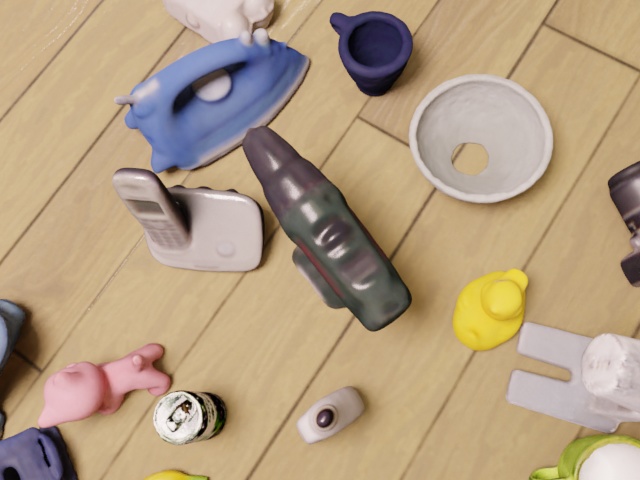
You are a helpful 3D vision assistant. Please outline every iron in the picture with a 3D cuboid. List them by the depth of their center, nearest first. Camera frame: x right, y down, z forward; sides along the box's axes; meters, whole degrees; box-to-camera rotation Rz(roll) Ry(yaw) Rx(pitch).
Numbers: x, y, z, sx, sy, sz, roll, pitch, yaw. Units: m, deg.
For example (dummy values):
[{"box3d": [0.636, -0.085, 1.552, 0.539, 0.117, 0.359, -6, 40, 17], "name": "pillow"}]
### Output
[{"box3d": [-0.129, -0.199, 0.718, 0.258, 0.141, 0.118, -33, 75, -5], "name": "iron"}]

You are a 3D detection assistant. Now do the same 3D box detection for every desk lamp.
[{"box3d": [0.311, 0.144, 0.553, 0.203, 0.213, 0.118, 14, 76, 8], "name": "desk lamp"}]

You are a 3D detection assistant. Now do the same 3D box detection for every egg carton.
[{"box3d": [-0.142, -0.328, 0.792, 0.150, 0.069, 0.107, 34, 80, 12], "name": "egg carton"}]

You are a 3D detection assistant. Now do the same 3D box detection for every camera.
[{"box3d": [0.409, -0.033, 0.654, 0.143, 0.101, 0.137, -22, 74, -2], "name": "camera"}]

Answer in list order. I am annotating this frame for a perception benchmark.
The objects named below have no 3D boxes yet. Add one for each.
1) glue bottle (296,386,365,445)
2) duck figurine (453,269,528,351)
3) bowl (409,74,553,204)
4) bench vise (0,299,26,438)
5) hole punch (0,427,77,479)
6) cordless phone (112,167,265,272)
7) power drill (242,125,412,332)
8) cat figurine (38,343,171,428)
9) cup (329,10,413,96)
[{"box3d": [0.008, 0.182, 0.586, 0.078, 0.173, 0.037, -33, 74, -5], "name": "glue bottle"}, {"box3d": [0.197, 0.075, 0.647, 0.077, 0.086, 0.104, 38, 80, 13], "name": "duck figurine"}, {"box3d": [0.192, -0.114, 0.706, 0.167, 0.075, 0.167, -1, 74, 4], "name": "bowl"}, {"box3d": [-0.401, 0.153, 0.600, 0.121, 0.220, 0.207, -8, 74, 2], "name": "bench vise"}, {"box3d": [-0.334, 0.269, 0.630, 0.101, 0.091, 0.108, -30, 74, -4], "name": "hole punch"}, {"box3d": [-0.143, -0.027, 0.649, 0.147, 0.185, 0.094, 1, 75, 5], "name": "cordless phone"}, {"box3d": [0.006, 0.002, 0.618, 0.075, 0.208, 0.229, -38, 75, -6], "name": "power drill"}, {"box3d": [-0.246, 0.160, 0.640, 0.128, 0.118, 0.067, -24, 74, -3], "name": "cat figurine"}, {"box3d": [0.060, -0.236, 0.739, 0.117, 0.095, 0.092, 39, 81, 13], "name": "cup"}]
